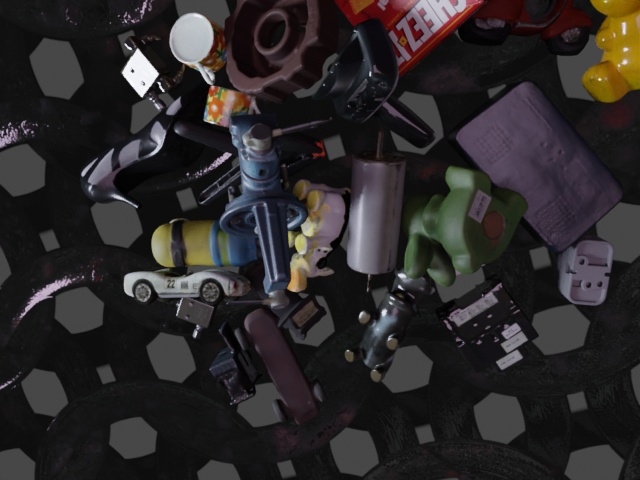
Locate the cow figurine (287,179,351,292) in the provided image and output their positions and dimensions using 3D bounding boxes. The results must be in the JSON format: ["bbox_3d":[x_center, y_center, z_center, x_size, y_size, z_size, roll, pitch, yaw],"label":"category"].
[{"bbox_3d":[-0.003,-0.002,0.814,0.098,0.068,0.167,3,109,-38],"label":"cow figurine"}]

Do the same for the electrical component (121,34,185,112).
[{"bbox_3d":[-0.249,-0.254,0.801,0.102,0.045,0.078,46,131,-2],"label":"electrical component"}]

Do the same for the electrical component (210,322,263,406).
[{"bbox_3d":[-0.144,0.197,0.870,0.048,0.075,0.119,-27,102,10],"label":"electrical component"}]

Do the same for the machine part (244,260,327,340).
[{"bbox_3d":[-0.057,0.088,0.844,0.139,0.084,0.039,42,141,4],"label":"machine part"}]

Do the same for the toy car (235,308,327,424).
[{"bbox_3d":[-0.062,0.203,0.874,0.089,0.053,0.202,-28,98,-7],"label":"toy car"}]

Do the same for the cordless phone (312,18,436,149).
[{"bbox_3d":[0.095,-0.193,0.730,0.184,0.146,0.089,34,71,-9],"label":"cordless phone"}]

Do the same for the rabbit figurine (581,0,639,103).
[{"bbox_3d":[0.401,-0.283,0.671,0.173,0.122,0.162,43,76,-28],"label":"rabbit figurine"}]

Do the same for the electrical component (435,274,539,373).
[{"bbox_3d":[0.261,0.136,0.825,0.115,0.058,0.134,-33,97,13],"label":"electrical component"}]

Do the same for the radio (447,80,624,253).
[{"bbox_3d":[0.305,-0.106,0.762,0.131,0.073,0.229,-42,97,11],"label":"radio"}]

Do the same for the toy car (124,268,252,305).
[{"bbox_3d":[-0.204,0.070,0.827,0.202,0.073,0.056,-2,86,17],"label":"toy car"}]

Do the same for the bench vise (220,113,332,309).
[{"bbox_3d":[-0.066,-0.035,0.695,0.129,0.223,0.240,-2,69,-20],"label":"bench vise"}]

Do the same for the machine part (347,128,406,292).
[{"bbox_3d":[0.081,-0.040,0.781,0.079,0.079,0.243,3,112,5],"label":"machine part"}]

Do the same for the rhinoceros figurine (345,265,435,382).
[{"bbox_3d":[0.111,0.125,0.814,0.073,0.112,0.190,34,119,26],"label":"rhinoceros figurine"}]

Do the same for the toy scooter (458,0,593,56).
[{"bbox_3d":[0.277,-0.324,0.716,0.184,0.075,0.135,7,104,1],"label":"toy scooter"}]

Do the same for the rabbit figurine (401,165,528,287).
[{"bbox_3d":[0.179,-0.015,0.750,0.121,0.170,0.159,15,89,-27],"label":"rabbit figurine"}]

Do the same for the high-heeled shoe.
[{"bbox_3d":[-0.267,-0.155,0.825,0.145,0.086,0.248,32,86,29],"label":"high-heeled shoe"}]

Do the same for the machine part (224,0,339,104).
[{"bbox_3d":[-0.054,-0.277,0.729,0.180,0.056,0.179,-4,83,35],"label":"machine part"}]

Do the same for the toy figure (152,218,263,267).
[{"bbox_3d":[-0.166,0.003,0.822,0.180,0.089,0.082,2,86,9],"label":"toy figure"}]

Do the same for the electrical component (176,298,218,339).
[{"bbox_3d":[-0.205,0.114,0.884,0.063,0.021,0.094,19,102,2],"label":"electrical component"}]
